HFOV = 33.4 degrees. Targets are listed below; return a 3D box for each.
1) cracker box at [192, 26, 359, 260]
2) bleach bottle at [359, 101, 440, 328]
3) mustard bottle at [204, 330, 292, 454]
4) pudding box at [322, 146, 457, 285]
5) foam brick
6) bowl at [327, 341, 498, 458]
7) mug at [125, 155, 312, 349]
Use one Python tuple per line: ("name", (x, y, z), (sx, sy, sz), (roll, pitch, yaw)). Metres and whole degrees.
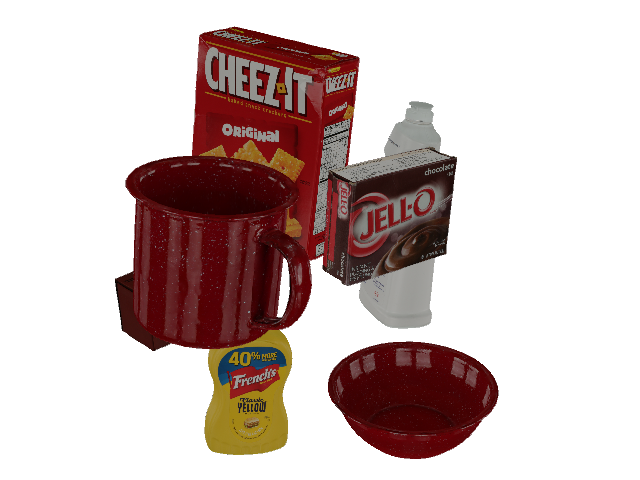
("cracker box", (-0.055, -0.102, 1.129), (0.164, 0.214, 0.072), (19, 27, 28))
("bleach bottle", (0.101, -0.032, 1.229), (0.068, 0.251, 0.103), (-2, 22, -24))
("mustard bottle", (-0.081, 0.150, 1.227), (0.096, 0.192, 0.058), (0, 18, -13))
("pudding box", (0.056, -0.022, 0.870), (0.113, 0.090, 0.039), (-18, 34, -36))
("foam brick", (-0.129, 0.050, 0.920), (0.078, 0.051, 0.053), (-24, 32, -35))
("bowl", (0.088, 0.160, 1.024), (0.162, 0.055, 0.162), (-1, 26, 0))
("mug", (-0.052, 0.010, 0.581), (0.117, 0.081, 0.093), (22, 28, 32))
